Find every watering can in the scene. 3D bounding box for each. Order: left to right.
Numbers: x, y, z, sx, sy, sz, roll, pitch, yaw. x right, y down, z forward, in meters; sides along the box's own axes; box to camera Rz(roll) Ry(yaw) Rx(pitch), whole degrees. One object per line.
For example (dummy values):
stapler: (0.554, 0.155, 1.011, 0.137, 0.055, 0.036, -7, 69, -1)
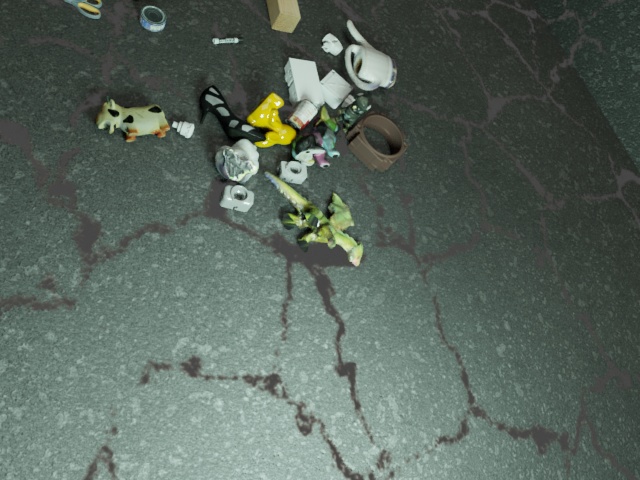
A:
watering can: (0.201, -0.741, 2.090, 0.224, 0.102, 0.355, 11, 61, -24)

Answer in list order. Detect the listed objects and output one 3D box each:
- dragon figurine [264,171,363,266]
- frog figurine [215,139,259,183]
dragon figurine: (0.005, -0.085, 1.681, 0.412, 0.120, 0.246, 57, 37, 5)
frog figurine: (-0.259, -0.255, 1.623, 0.137, 0.120, 0.162, 14, 25, -12)
